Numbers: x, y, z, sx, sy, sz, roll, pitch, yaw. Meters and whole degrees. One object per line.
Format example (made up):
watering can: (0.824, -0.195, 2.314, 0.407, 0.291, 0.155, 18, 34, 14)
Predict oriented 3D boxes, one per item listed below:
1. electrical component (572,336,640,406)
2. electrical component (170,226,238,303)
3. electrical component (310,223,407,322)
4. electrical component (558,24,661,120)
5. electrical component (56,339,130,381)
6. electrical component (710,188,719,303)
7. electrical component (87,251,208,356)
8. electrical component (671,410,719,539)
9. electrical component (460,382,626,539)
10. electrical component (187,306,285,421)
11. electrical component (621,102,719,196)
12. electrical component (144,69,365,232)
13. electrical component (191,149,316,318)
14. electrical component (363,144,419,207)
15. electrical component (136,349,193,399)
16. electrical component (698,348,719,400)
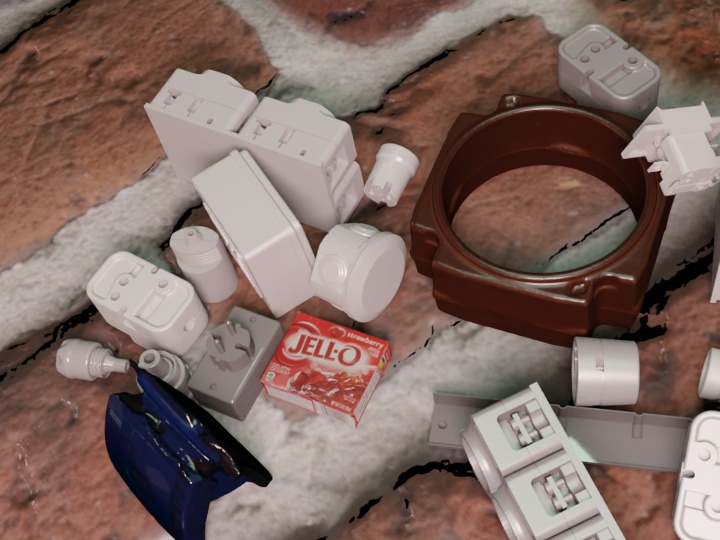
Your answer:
electrical component: (0.194, 0.081, 0.850, 0.047, 0.055, 0.055, 1, 58, 6)
electrical component: (-0.138, -0.010, 0.950, 0.043, 0.081, 0.043, -5, 57, 7)
electrical component: (0.000, 0.000, 0.921, 0.051, 0.080, 0.080, 25, 65, 29)
electrical component: (0.231, -0.176, 1.003, 0.054, 0.059, 0.095, -35, 58, -12)
electrical component: (-0.231, 0.080, 0.937, 0.061, 0.035, 0.035, 7, 59, 12)
electrical component: (0.319, -0.063, 0.839, 0.060, 0.186, 0.105, 6, 59, 14)
electrical component: (-0.184, 0.032, 0.944, 0.095, 0.059, 0.053, 25, 65, 23)
electrical component: (0.260, 0.152, 0.778, 0.054, 0.059, 0.095, 11, 83, 16)
electrical component: (0.133, 0.170, 0.769, 0.062, 0.089, 0.150, -25, 65, -5)
electrical component: (-0.106, 0.069, 0.897, 0.047, 0.075, 0.083, 19, 63, 20)
electrical component: (0.259, -0.096, 0.864, 0.081, 0.042, 0.063, -9, 68, -19)
electrical component: (-0.092, -0.112, 0.993, 0.186, 0.105, 0.060, 21, 63, 21)
electrical component: (-0.088, -0.031, 0.938, 0.056, 0.108, 0.108, -32, 58, -8)
electrical component: (0.028, -0.087, 0.996, 0.040, 0.040, 0.046, 19, 69, 20)
electrical component: (-0.167, 0.088, 0.903, 0.048, 0.062, 0.048, -5, 57, 7)
electrical component: (0.292, 0.086, 0.838, 0.046, 0.040, 0.040, 15, 61, 12)
